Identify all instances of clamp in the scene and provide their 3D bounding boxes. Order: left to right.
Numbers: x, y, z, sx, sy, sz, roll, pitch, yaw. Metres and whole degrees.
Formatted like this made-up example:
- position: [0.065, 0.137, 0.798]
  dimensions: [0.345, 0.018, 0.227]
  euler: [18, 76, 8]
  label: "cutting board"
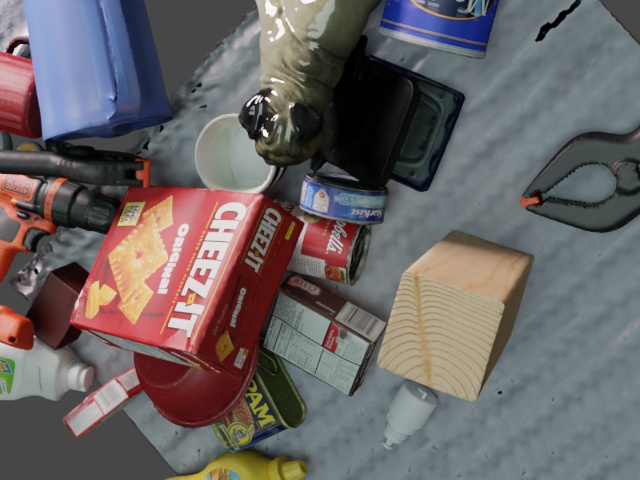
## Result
- position: [-0.249, -0.082, 1.116]
  dimensions: [0.171, 0.120, 0.039]
  euler: [9, 111, 11]
  label: "clamp"
- position: [0.287, -0.071, 0.981]
  dimensions: [0.210, 0.036, 0.164]
  euler: [-7, 97, 19]
  label: "clamp"

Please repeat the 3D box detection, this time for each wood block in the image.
- position: [0.128, 0.061, 0.968]
  dimensions: [0.090, 0.205, 0.091]
  euler: [19, 106, 14]
  label: "wood block"

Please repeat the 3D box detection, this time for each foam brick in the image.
- position: [-0.285, 0.074, 1.188]
  dimensions: [0.053, 0.051, 0.078]
  euler: [37, 109, 8]
  label: "foam brick"

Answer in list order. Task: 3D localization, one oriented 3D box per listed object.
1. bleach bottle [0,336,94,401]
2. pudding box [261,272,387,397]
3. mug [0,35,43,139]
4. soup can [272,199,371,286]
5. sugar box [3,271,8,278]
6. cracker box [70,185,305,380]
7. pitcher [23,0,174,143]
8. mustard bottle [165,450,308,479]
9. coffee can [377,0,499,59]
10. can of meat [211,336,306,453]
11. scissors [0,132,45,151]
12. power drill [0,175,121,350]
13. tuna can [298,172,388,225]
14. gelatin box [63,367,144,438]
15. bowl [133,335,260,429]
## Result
- position: [-0.380, 0.145, 1.226]
  dimensions: [0.251, 0.068, 0.102]
  euler: [8, 124, 11]
  label: "bleach bottle"
- position: [0.002, 0.097, 1.090]
  dimensions: [0.113, 0.039, 0.090]
  euler: [30, 133, 13]
  label: "pudding box"
- position: [-0.326, -0.167, 1.146]
  dimensions: [0.081, 0.093, 0.117]
  euler: [16, 69, 10]
  label: "mug"
- position: [-0.007, 0.001, 1.075]
  dimensions: [0.102, 0.068, 0.068]
  euler: [14, 104, 16]
  label: "soup can"
- position: [-0.450, 0.020, 1.228]
  dimensions: [0.176, 0.048, 0.093]
  euler: [-15, 95, 28]
  label: "sugar box"
- position: [-0.136, 0.033, 1.041]
  dimensions: [0.214, 0.072, 0.164]
  euler: [6, 69, 46]
  label: "cracker box"
- position: [-0.231, -0.224, 1.071]
  dimensions: [0.149, 0.144, 0.243]
  euler: [-9, 94, 23]
  label: "pitcher"
- position: [-0.097, 0.282, 1.161]
  dimensions: [0.192, 0.058, 0.096]
  euler: [-28, 91, 21]
  label: "mustard bottle"
- position: [0.118, -0.245, 0.969]
  dimensions: [0.103, 0.102, 0.140]
  euler: [17, 105, 14]
  label: "coffee can"
- position: [-0.077, 0.166, 1.135]
  dimensions: [0.084, 0.057, 0.102]
  euler: [-28, 90, 24]
  label: "can of meat"
- position: [-0.347, -0.031, 1.209]
  dimensions: [0.096, 0.016, 0.202]
  euler: [0, 100, 18]
  label: "scissors"
- position: [-0.312, 0.018, 1.136]
  dimensions: [0.184, 0.057, 0.187]
  euler: [16, 80, 14]
  label: "power drill"
- position: [0.024, -0.042, 1.047]
  dimensions: [0.086, 0.086, 0.034]
  euler: [13, 102, 15]
  label: "tuna can"
- position: [-0.231, 0.175, 1.178]
  dimensions: [0.089, 0.073, 0.030]
  euler: [-38, 86, 21]
  label: "gelatin box"
- position: [-0.142, 0.112, 1.109]
  dimensions: [0.162, 0.055, 0.162]
  euler: [-11, 70, 32]
  label: "bowl"
